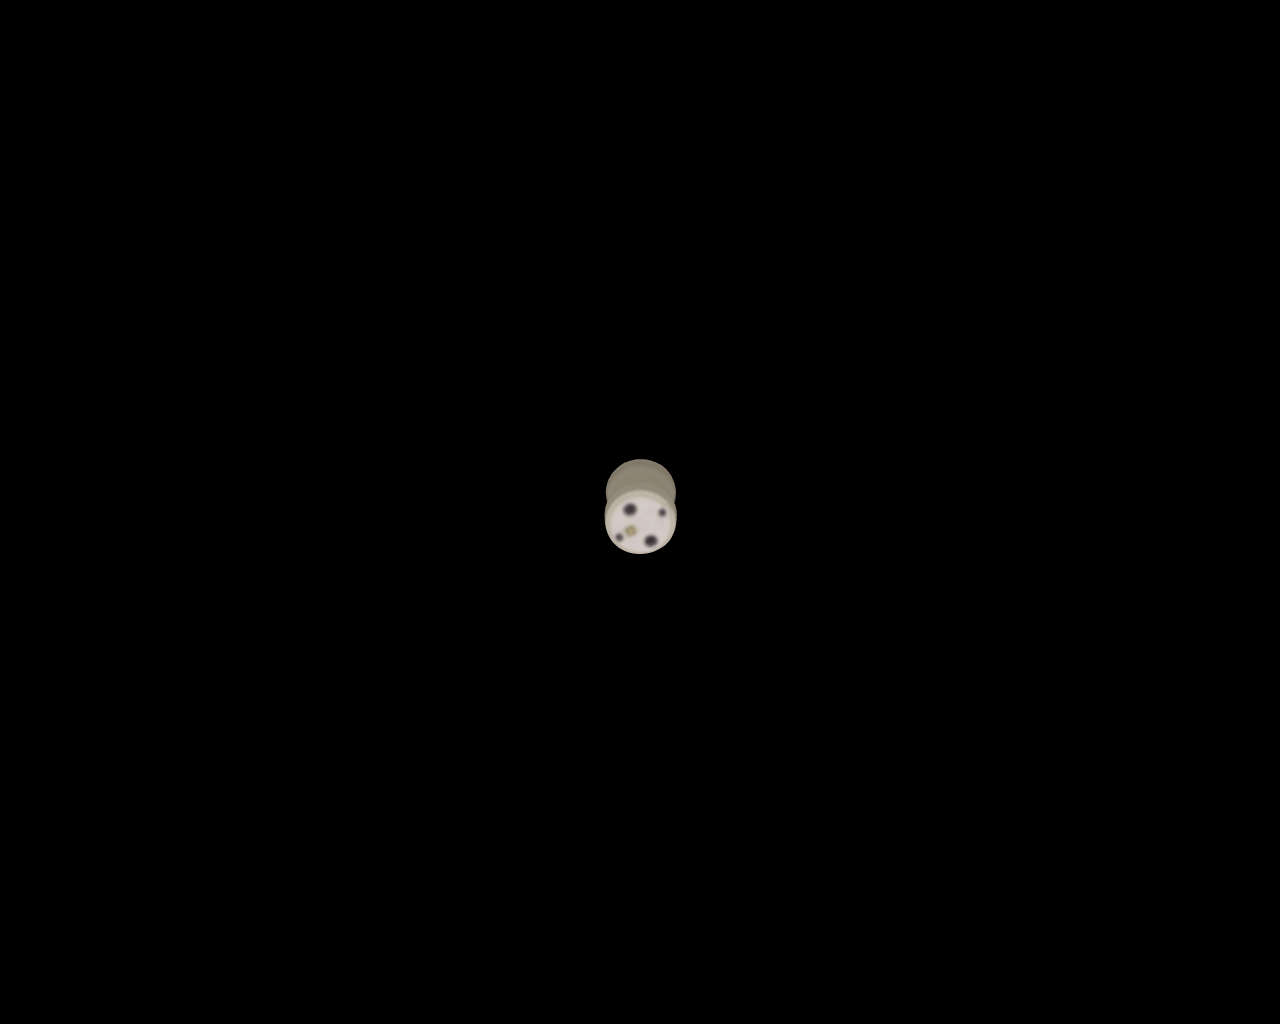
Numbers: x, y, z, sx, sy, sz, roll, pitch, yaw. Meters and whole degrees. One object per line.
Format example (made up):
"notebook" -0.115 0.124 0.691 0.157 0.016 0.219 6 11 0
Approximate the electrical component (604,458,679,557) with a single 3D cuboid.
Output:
"electrical component" 0.001 -0.003 0.650 0.045 0.044 0.055 0 23 0
